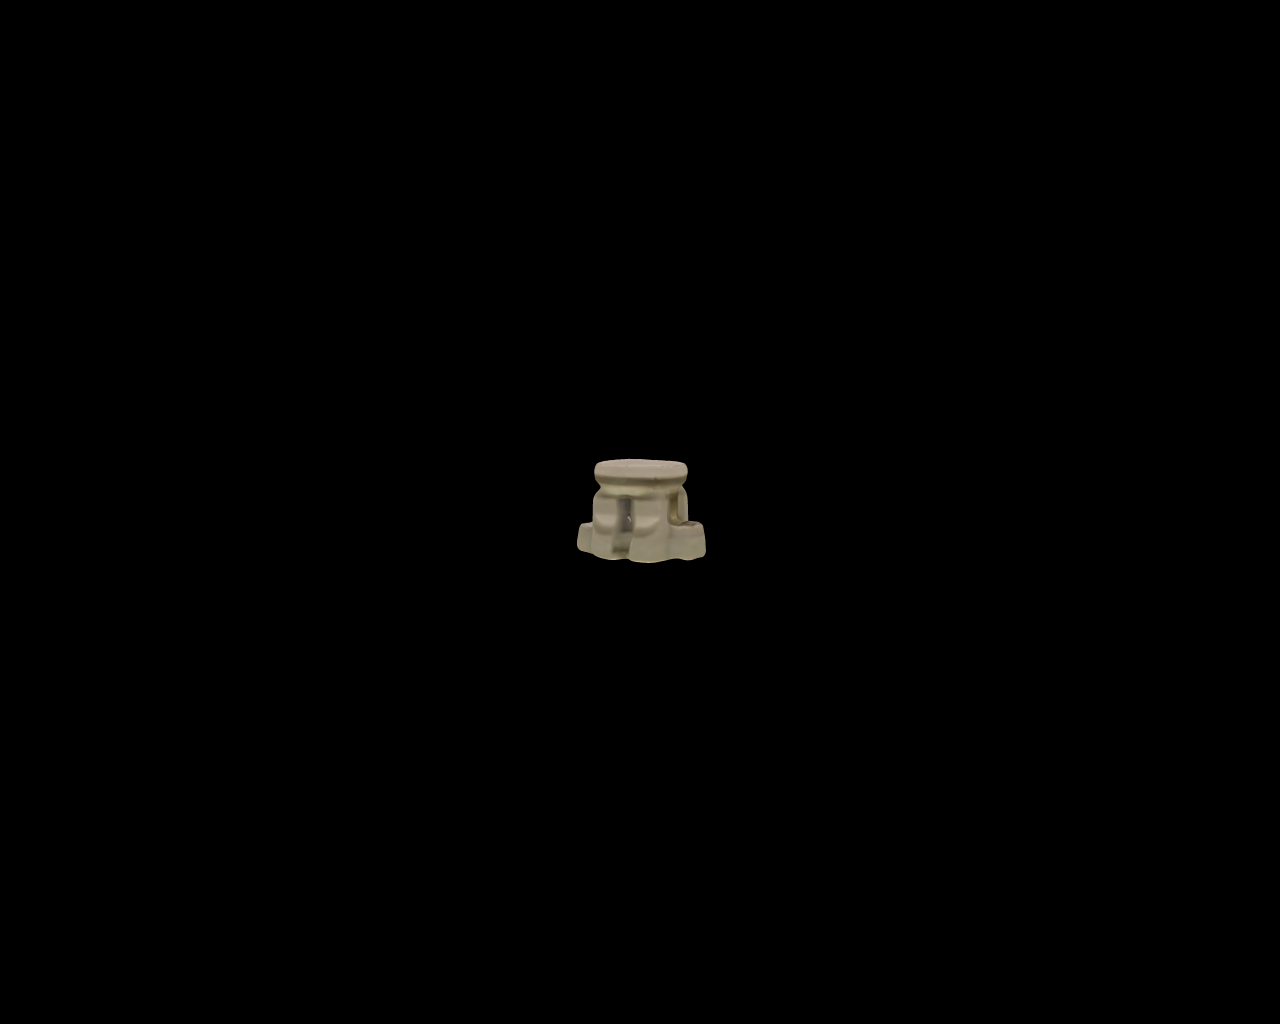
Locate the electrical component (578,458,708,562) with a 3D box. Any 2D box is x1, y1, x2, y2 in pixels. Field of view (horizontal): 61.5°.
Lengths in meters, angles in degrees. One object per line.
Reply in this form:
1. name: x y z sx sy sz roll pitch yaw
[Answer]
1. electrical component: 0.001 -0.003 0.650 0.078 0.057 0.058 3 8 26
